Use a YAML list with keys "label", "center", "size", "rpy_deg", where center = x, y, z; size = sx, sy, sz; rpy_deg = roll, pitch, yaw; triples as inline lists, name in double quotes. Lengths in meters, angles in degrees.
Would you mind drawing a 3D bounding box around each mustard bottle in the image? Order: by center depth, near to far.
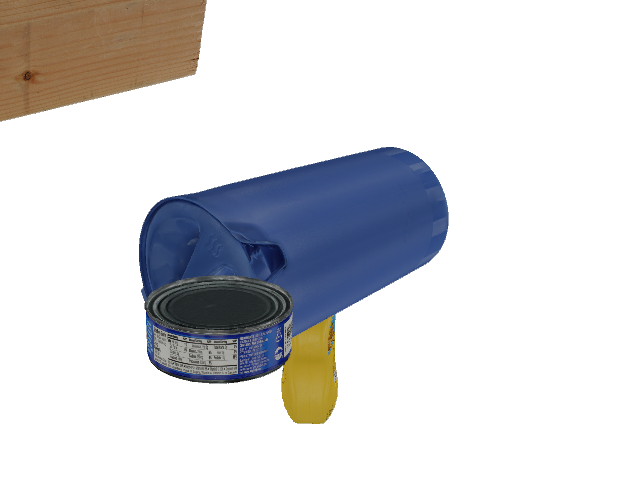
- label: "mustard bottle"
  center: [-0.011, 0.082, 1.037]
  size: [0.058, 0.192, 0.096]
  rpy_deg: [1, 38, 1]

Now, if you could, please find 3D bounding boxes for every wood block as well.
- label: "wood block"
  center: [-0.202, -0.167, 0.837]
  size: [0.205, 0.091, 0.090]
  rpy_deg: [-20, 52, -34]

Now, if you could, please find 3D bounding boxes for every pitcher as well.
- label: "pitcher"
  center: [-0.018, 0.005, 0.848]
  size: [0.149, 0.145, 0.242]
  rpy_deg: [34, 38, 32]

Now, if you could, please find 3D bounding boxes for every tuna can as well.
- label: "tuna can"
  center: [-0.058, 0.050, 0.619]
  size: [0.086, 0.034, 0.086]
  rpy_deg: [1, 18, 0]
